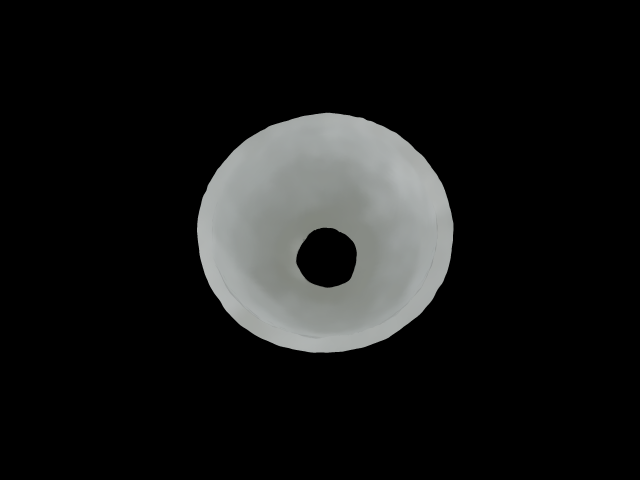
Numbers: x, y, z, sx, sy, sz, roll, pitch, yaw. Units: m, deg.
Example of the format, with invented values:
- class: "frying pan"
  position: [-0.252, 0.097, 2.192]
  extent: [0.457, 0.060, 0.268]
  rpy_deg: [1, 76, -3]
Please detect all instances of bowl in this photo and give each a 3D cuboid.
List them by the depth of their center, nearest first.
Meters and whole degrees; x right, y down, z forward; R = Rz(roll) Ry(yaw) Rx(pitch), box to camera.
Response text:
- class: "bowl"
  position: [0.004, 0.001, 0.400]
  extent: [0.167, 0.075, 0.167]
  rpy_deg: [0, 69, 0]
